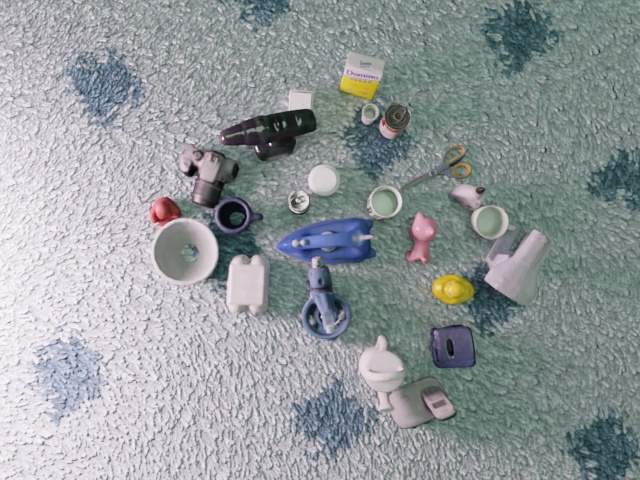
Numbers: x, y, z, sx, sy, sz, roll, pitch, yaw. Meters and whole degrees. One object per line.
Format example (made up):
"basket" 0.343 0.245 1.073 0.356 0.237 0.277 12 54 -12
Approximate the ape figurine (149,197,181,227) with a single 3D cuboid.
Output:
"ape figurine" -0.390 -0.073 1.431 0.078 0.092 0.076 3 87 -2

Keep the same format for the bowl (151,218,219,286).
"bowl" -0.332 0.031 1.437 0.167 0.074 0.167 0 87 -2

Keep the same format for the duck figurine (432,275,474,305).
"duck figurine" 0.344 0.127 1.454 0.104 0.086 0.077 8 87 -2

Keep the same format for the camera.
"camera" -0.290 -0.157 1.435 0.143 0.100 0.137 18 87 -1

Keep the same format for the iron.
"iron" 0.013 0.005 1.419 0.258 0.141 0.119 -6 87 -2

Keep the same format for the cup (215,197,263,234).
"cup" -0.198 -0.058 1.436 0.118 0.095 0.092 1 87 -2

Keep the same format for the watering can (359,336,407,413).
"watering can" 0.157 0.324 1.382 0.101 0.194 0.173 -24 88 -3

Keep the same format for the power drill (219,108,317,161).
"power drill" -0.122 -0.254 1.393 0.229 0.208 0.076 -17 88 -3

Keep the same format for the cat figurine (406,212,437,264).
"cat figurine" 0.261 -0.004 1.441 0.067 0.117 0.128 3 87 -2

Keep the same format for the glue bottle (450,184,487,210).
"glue bottle" 0.379 -0.113 1.424 0.078 0.173 0.037 34 86 0

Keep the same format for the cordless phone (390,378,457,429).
"cordless phone" 0.249 0.409 1.386 0.147 0.185 0.094 -25 88 -3

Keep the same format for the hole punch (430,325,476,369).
"hole punch" 0.333 0.272 1.444 0.101 0.091 0.109 -7 87 -2

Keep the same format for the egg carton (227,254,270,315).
"egg carton" -0.180 0.112 1.442 0.107 0.069 0.150 2 87 -2

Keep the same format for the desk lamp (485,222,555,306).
"desk lamp" 0.482 0.052 1.399 0.118 0.213 0.203 30 86 0

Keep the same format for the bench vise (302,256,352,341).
"bench vise" 0.000 0.150 1.372 0.121 0.219 0.207 -28 88 -3
